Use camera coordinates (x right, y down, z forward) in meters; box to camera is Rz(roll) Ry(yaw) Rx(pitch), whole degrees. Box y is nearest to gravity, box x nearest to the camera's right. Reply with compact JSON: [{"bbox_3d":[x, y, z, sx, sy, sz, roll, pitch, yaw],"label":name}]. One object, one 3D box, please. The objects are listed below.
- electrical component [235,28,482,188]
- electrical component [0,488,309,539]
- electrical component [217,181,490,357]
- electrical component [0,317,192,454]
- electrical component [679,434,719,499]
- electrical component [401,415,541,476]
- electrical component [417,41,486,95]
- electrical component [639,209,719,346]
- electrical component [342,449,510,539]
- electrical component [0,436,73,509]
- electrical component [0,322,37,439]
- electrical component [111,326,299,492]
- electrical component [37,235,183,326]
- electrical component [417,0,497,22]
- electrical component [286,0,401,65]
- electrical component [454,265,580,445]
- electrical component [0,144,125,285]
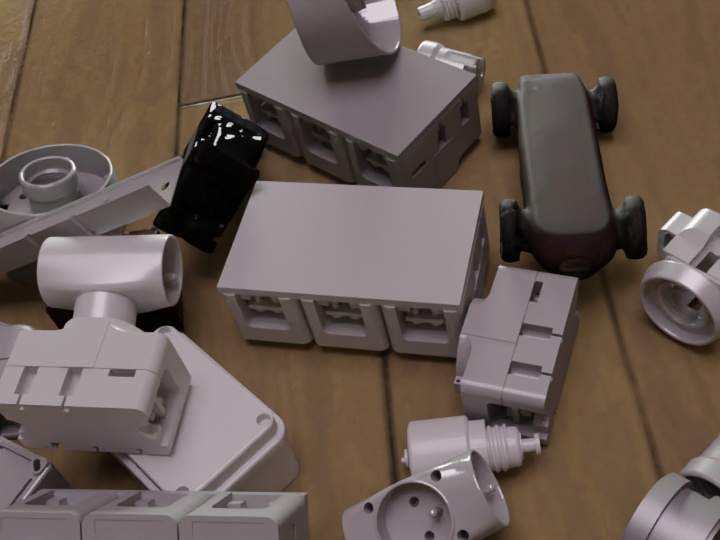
[{"bbox_3d":[0.000,-0.113,0.767,0.150,0.061,0.089,28,63,30],"label":"electrical component"},{"bbox_3d":[-0.104,0.160,0.536,0.150,0.062,0.089,-2,92,13],"label":"electrical component"},{"bbox_3d":[0.000,0.000,0.676,0.150,0.061,0.089,4,53,16],"label":"electrical component"},{"bbox_3d":[-0.145,0.063,0.589,0.089,0.050,0.055,0,53,14],"label":"electrical component"},{"bbox_3d":[0.195,0.106,0.561,0.040,0.040,0.046,32,59,32],"label":"electrical component"},{"bbox_3d":[0.060,0.100,0.595,0.078,0.040,0.040,-7,51,7],"label":"electrical component"},{"bbox_3d":[0.065,-0.144,0.793,0.046,0.040,0.040,17,57,18],"label":"electrical component"},{"bbox_3d":[0.201,0.007,0.627,0.078,0.058,0.057,32,62,32],"label":"electrical component"},{"bbox_3d":[0.041,0.145,0.556,0.077,0.044,0.079,-28,75,14],"label":"electrical component"},{"bbox_3d":[-0.208,0.136,0.615,0.096,0.061,0.061,19,58,25],"label":"electrical component"},{"bbox_3d":[-0.243,0.070,0.681,0.095,0.053,0.059,-8,50,7],"label":"electrical component"},{"bbox_3d":[-0.100,0.095,0.626,0.078,0.057,0.113,-41,54,-20],"label":"electrical component"},{"bbox_3d":[-0.151,0.017,0.645,0.077,0.044,0.079,-1,66,8],"label":"electrical component"},{"bbox_3d":[0.075,-0.212,0.848,0.061,0.035,0.035,-22,50,-2],"label":"electrical component"},{"bbox_3d":[-0.015,-0.188,0.729,0.064,0.099,0.099,-12,50,12],"label":"electrical component"},{"bbox_3d":[0.090,0.047,0.624,0.056,0.050,0.089,9,55,19],"label":"electrical component"},{"bbox_3d":[-0.220,-0.044,0.778,0.099,0.064,0.099,-2,39,2],"label":"electrical component"}]
